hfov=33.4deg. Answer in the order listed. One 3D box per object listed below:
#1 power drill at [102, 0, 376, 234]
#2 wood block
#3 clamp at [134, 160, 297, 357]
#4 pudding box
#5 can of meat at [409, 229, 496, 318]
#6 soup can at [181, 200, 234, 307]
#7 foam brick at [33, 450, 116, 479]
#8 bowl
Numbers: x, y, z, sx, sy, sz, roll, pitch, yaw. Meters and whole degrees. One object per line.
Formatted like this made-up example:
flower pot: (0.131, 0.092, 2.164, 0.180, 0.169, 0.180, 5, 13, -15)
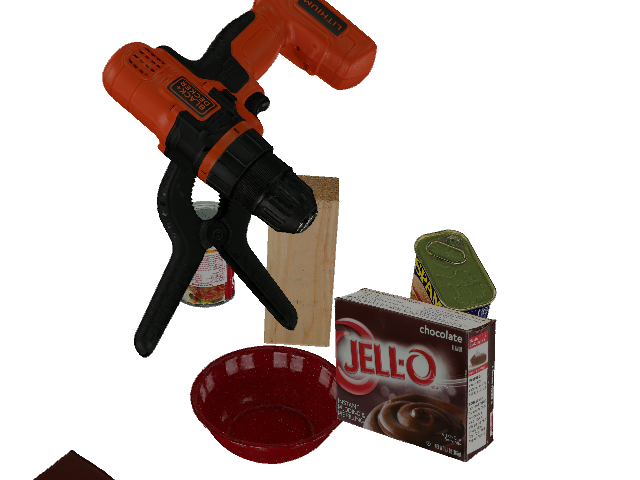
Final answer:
power drill: (-0.038, -0.108, 0.789, 0.187, 0.184, 0.057, -45, -7, -39)
wood block: (-0.026, 0.025, 1.401, 0.090, 0.206, 0.091, 3, 23, -1)
clamp: (-0.093, -0.001, 0.981, 0.164, 0.210, 0.036, 0, 0, -33)
pudding box: (0.061, 0.087, 0.714, 0.114, 0.090, 0.039, 10, 20, 39)
can of meat: (0.129, 0.055, 1.069, 0.057, 0.102, 0.084, -12, -41, -13)
soup can: (-0.131, 0.015, 1.201, 0.068, 0.102, 0.068, 1, 25, -1)
foam brick: (-0.095, 0.138, 0.452, 0.078, 0.051, 0.052, 25, 45, 32)
bowl: (-0.050, 0.175, 1.083, 0.162, 0.055, 0.162, 1, 31, -1)
